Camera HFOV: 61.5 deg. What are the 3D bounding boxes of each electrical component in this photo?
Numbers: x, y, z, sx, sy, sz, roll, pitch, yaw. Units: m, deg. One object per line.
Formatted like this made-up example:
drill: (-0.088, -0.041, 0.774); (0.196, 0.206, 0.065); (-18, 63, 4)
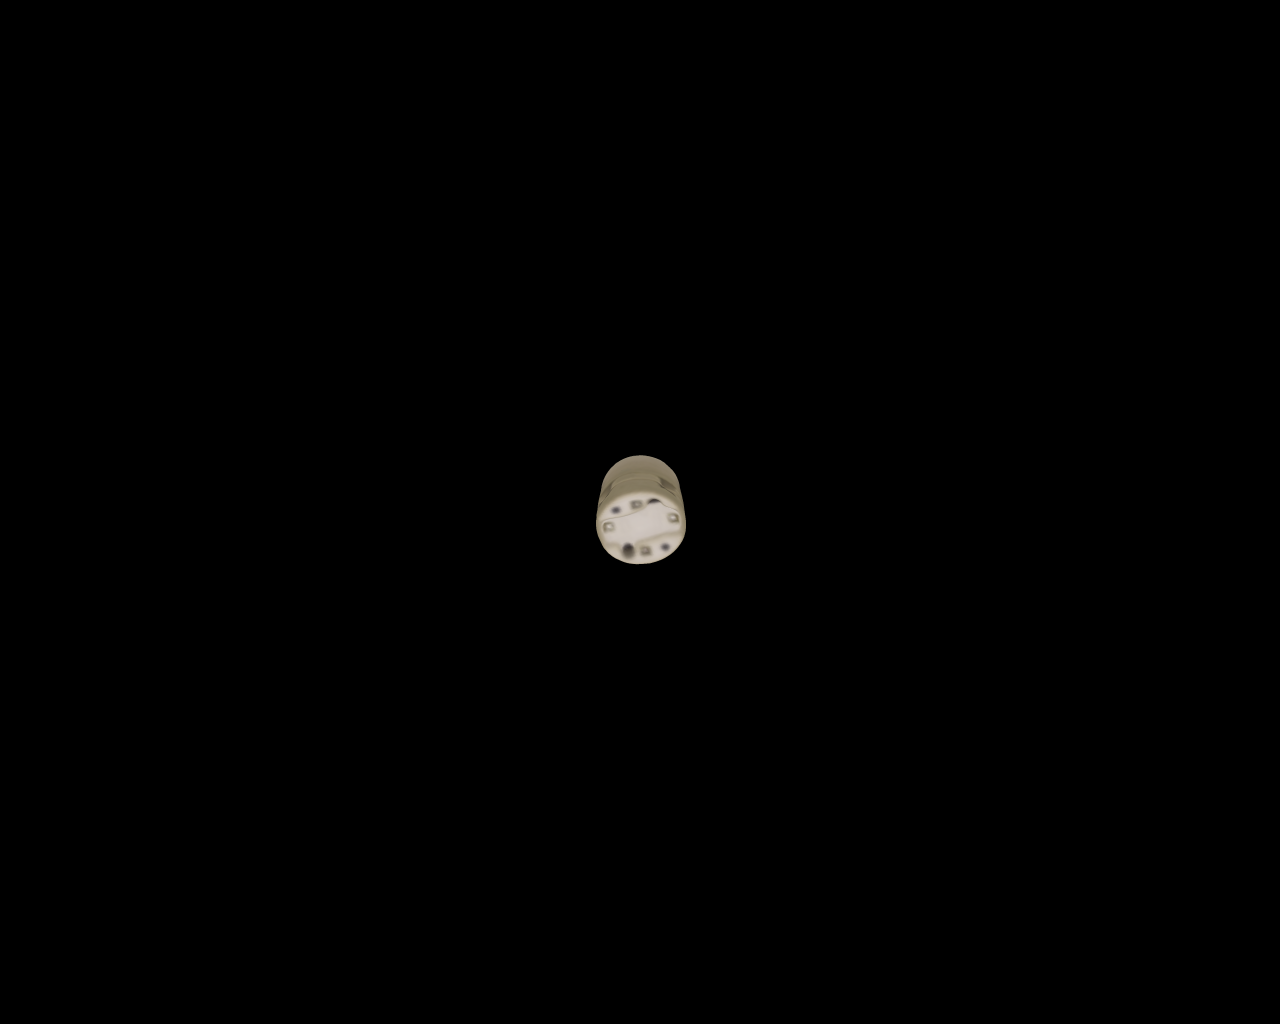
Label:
electrical component: (0.001, -0.003, 0.650); (0.055, 0.055, 0.047); (0, 34, 0)
